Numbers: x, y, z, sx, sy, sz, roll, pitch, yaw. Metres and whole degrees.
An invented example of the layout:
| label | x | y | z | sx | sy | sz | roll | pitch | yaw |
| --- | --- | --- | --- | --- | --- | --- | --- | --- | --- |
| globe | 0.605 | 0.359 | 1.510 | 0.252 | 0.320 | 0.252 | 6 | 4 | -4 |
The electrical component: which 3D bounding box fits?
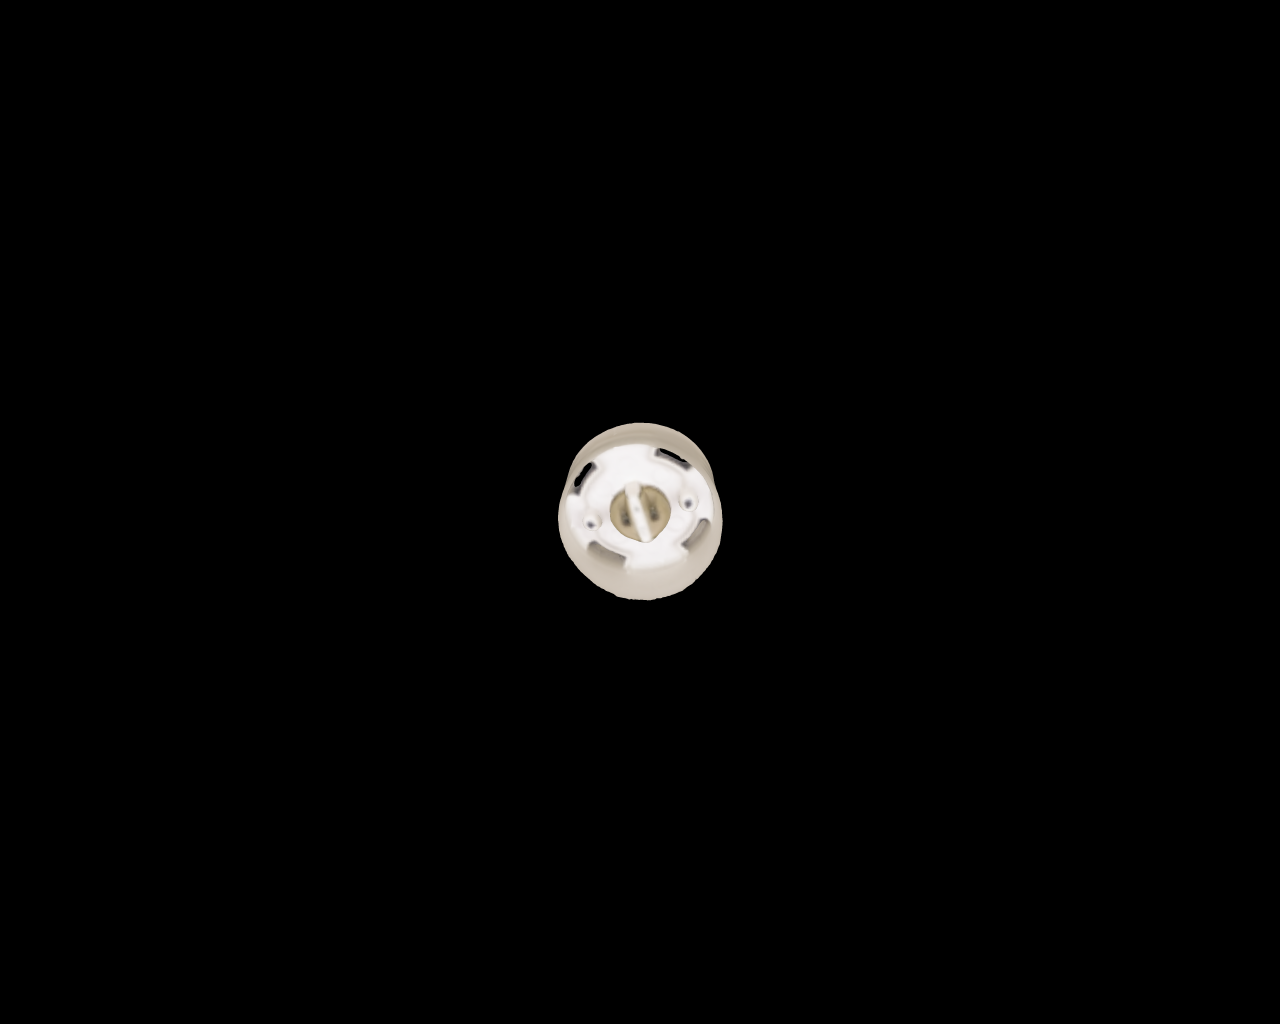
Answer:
| label | x | y | z | sx | sy | sz | roll | pitch | yaw |
| --- | --- | --- | --- | --- | --- | --- | --- | --- | --- |
| electrical component | 0.001 | -0.003 | 0.650 | 0.099 | 0.099 | 0.064 | 0 | 34 | 0 |
